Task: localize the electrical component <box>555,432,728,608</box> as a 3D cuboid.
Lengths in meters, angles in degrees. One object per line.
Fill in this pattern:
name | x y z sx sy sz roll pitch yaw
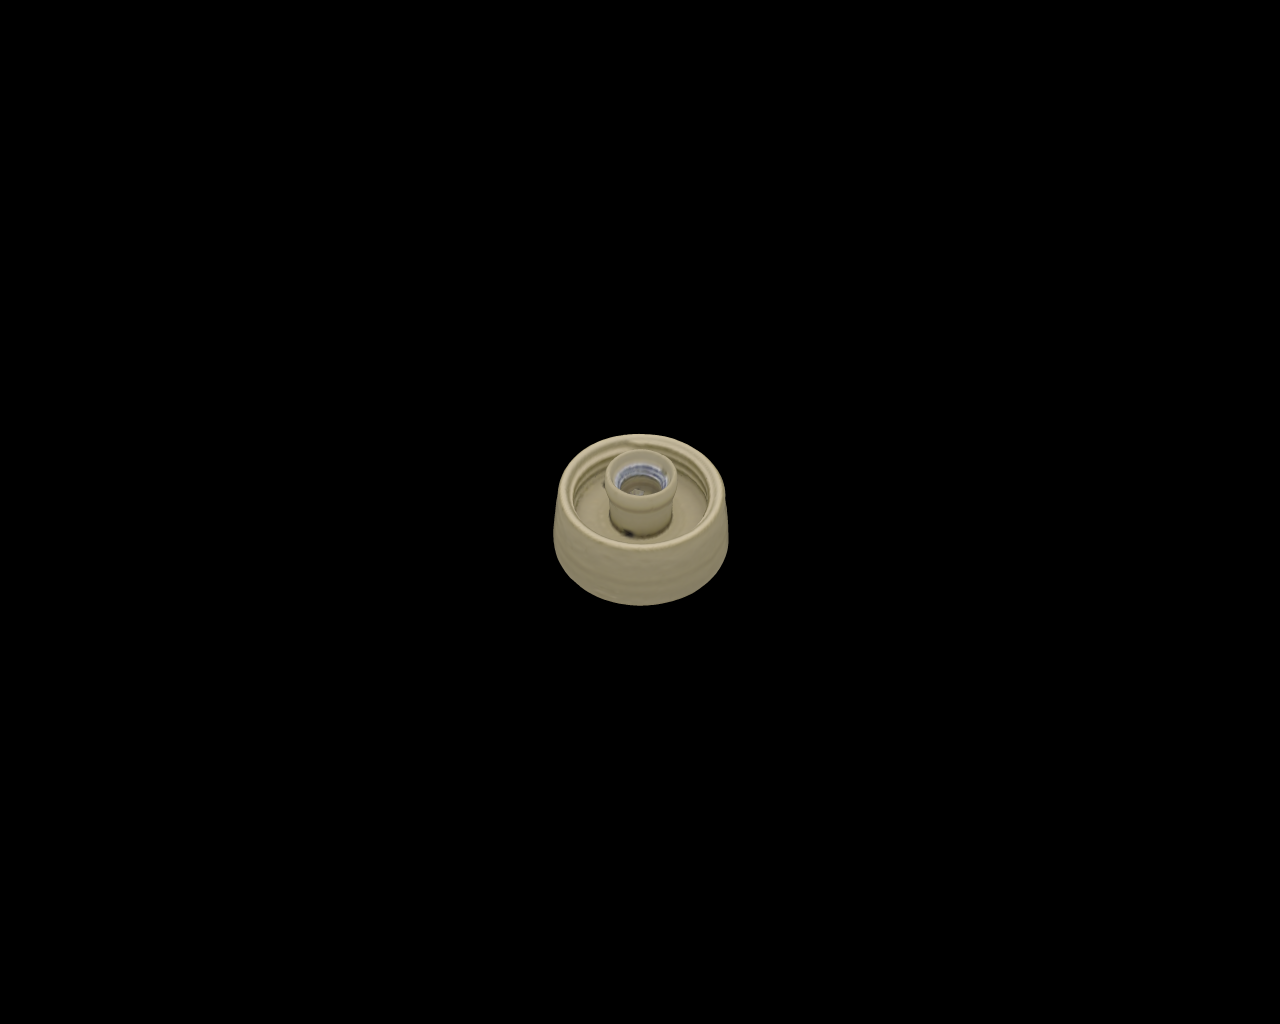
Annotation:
electrical component | 0.001 -0.003 0.650 0.108 0.108 0.060 0 -44 0
